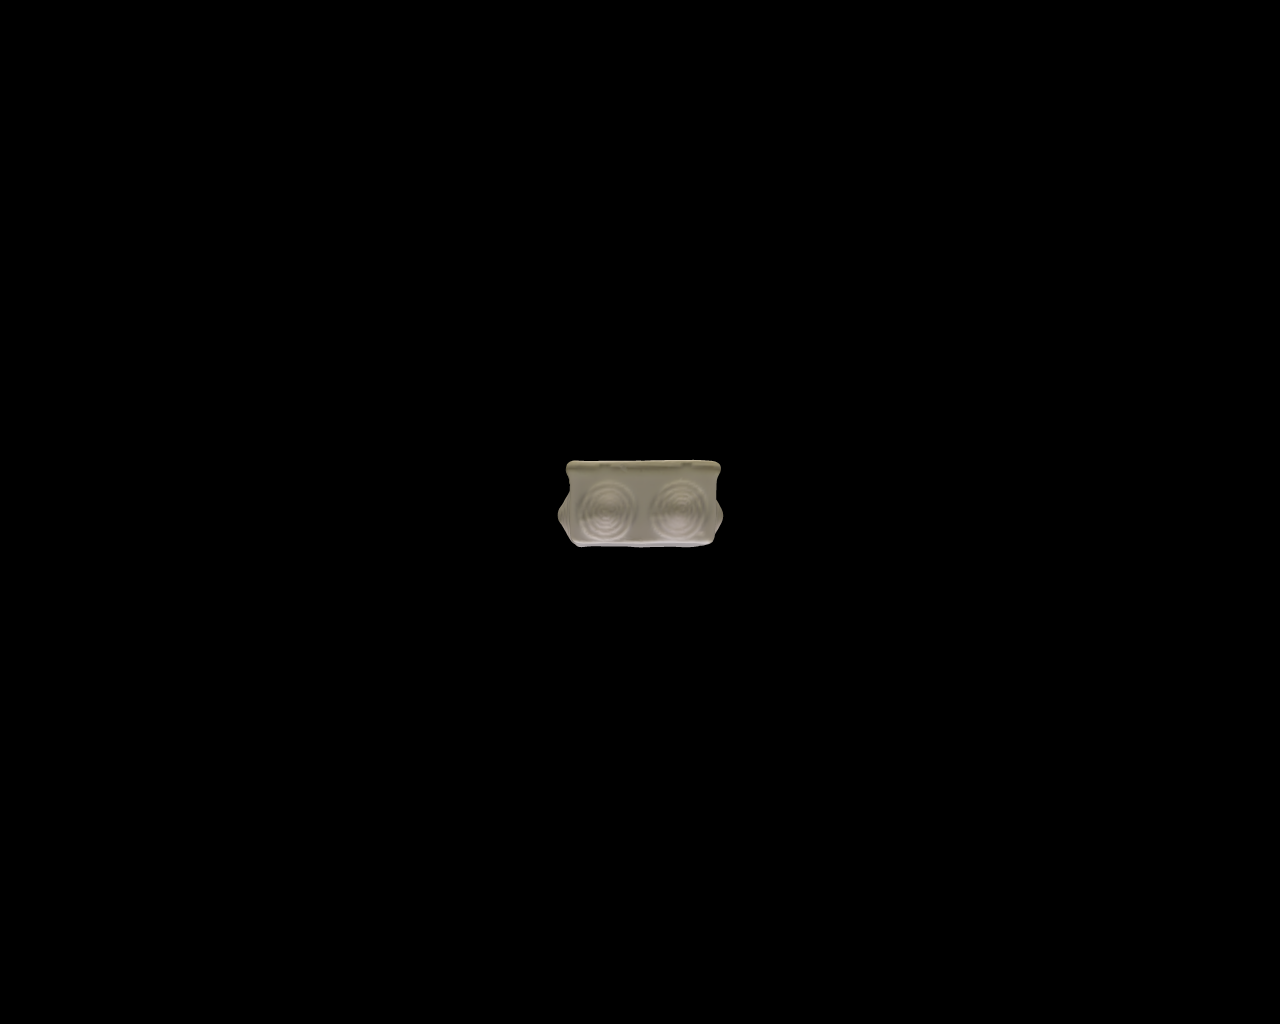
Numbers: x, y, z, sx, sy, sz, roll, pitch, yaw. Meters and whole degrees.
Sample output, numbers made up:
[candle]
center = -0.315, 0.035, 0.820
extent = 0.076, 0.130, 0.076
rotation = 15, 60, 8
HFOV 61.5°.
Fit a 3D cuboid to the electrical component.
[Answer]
[electrical component]
center = 0.001, -0.003, 0.650
extent = 0.100, 0.048, 0.099
rotation = 0, -3, -2
